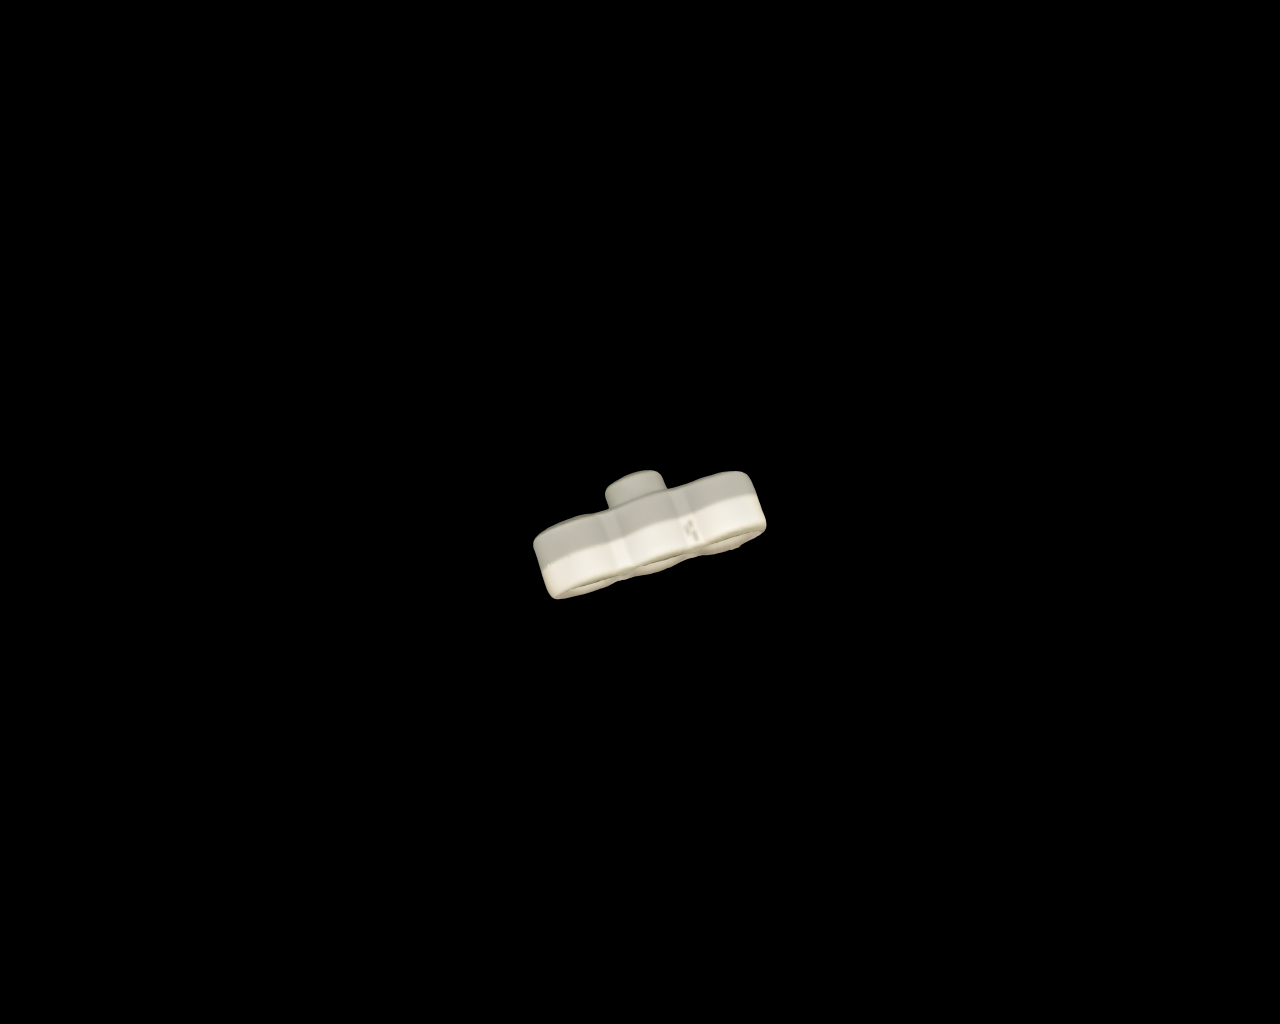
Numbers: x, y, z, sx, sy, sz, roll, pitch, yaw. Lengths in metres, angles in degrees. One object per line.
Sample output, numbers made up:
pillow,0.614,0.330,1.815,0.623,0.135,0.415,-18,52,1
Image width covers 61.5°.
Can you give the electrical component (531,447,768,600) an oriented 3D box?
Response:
electrical component,0.001,-0.003,0.650,0.138,0.074,0.052,-18,-11,-4
